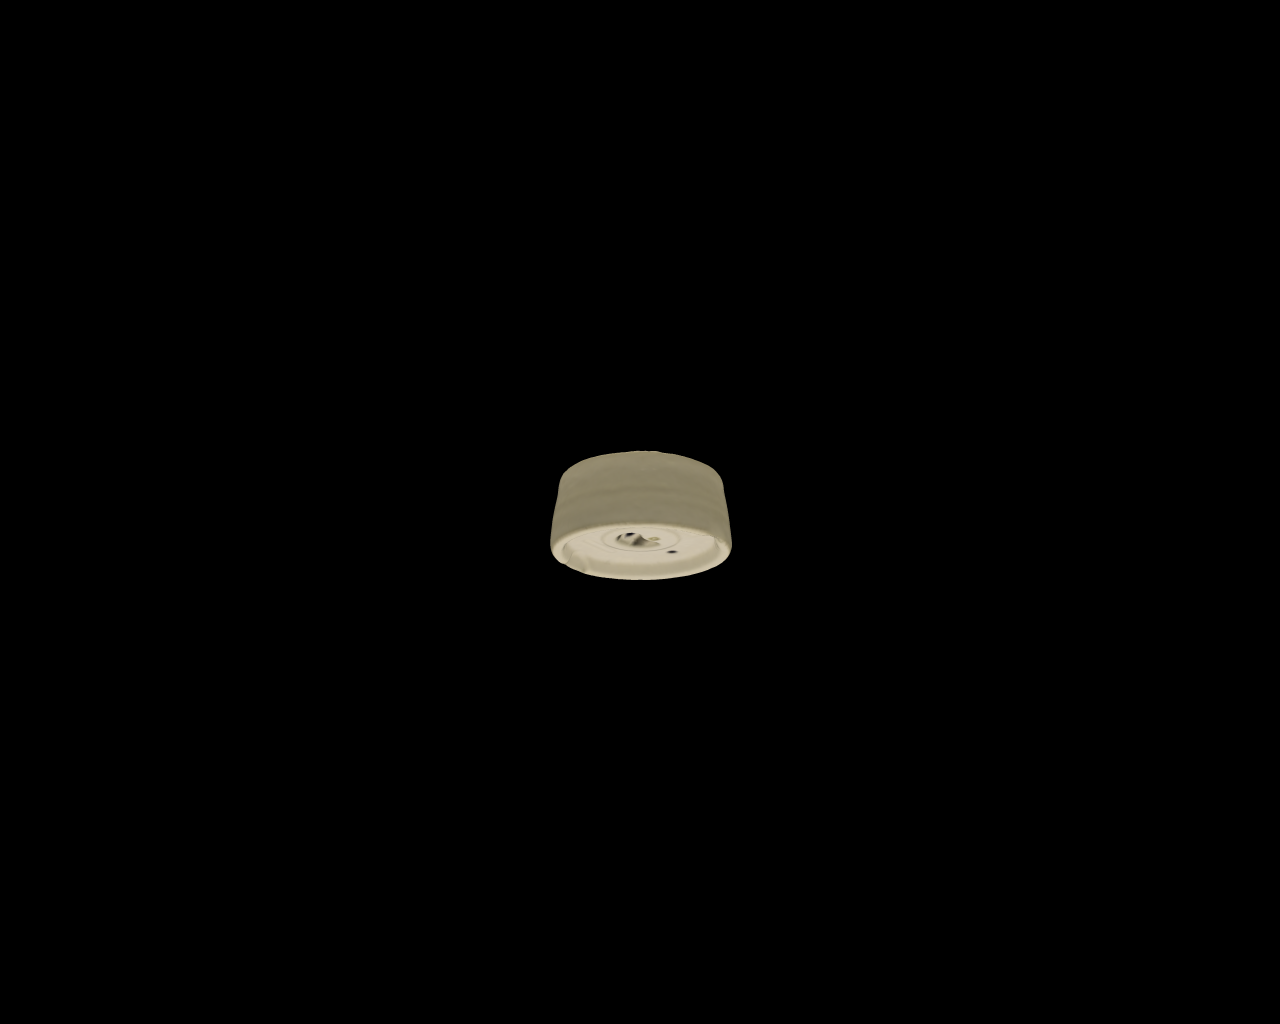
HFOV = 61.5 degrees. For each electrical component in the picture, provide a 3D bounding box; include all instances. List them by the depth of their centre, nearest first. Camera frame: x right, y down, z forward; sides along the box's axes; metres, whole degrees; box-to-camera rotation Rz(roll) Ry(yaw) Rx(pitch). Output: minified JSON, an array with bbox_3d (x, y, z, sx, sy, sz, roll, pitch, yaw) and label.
[{"bbox_3d":[0.001,-0.003,0.650,0.108,0.060,0.108,0,-20,0],"label":"electrical component"}]
